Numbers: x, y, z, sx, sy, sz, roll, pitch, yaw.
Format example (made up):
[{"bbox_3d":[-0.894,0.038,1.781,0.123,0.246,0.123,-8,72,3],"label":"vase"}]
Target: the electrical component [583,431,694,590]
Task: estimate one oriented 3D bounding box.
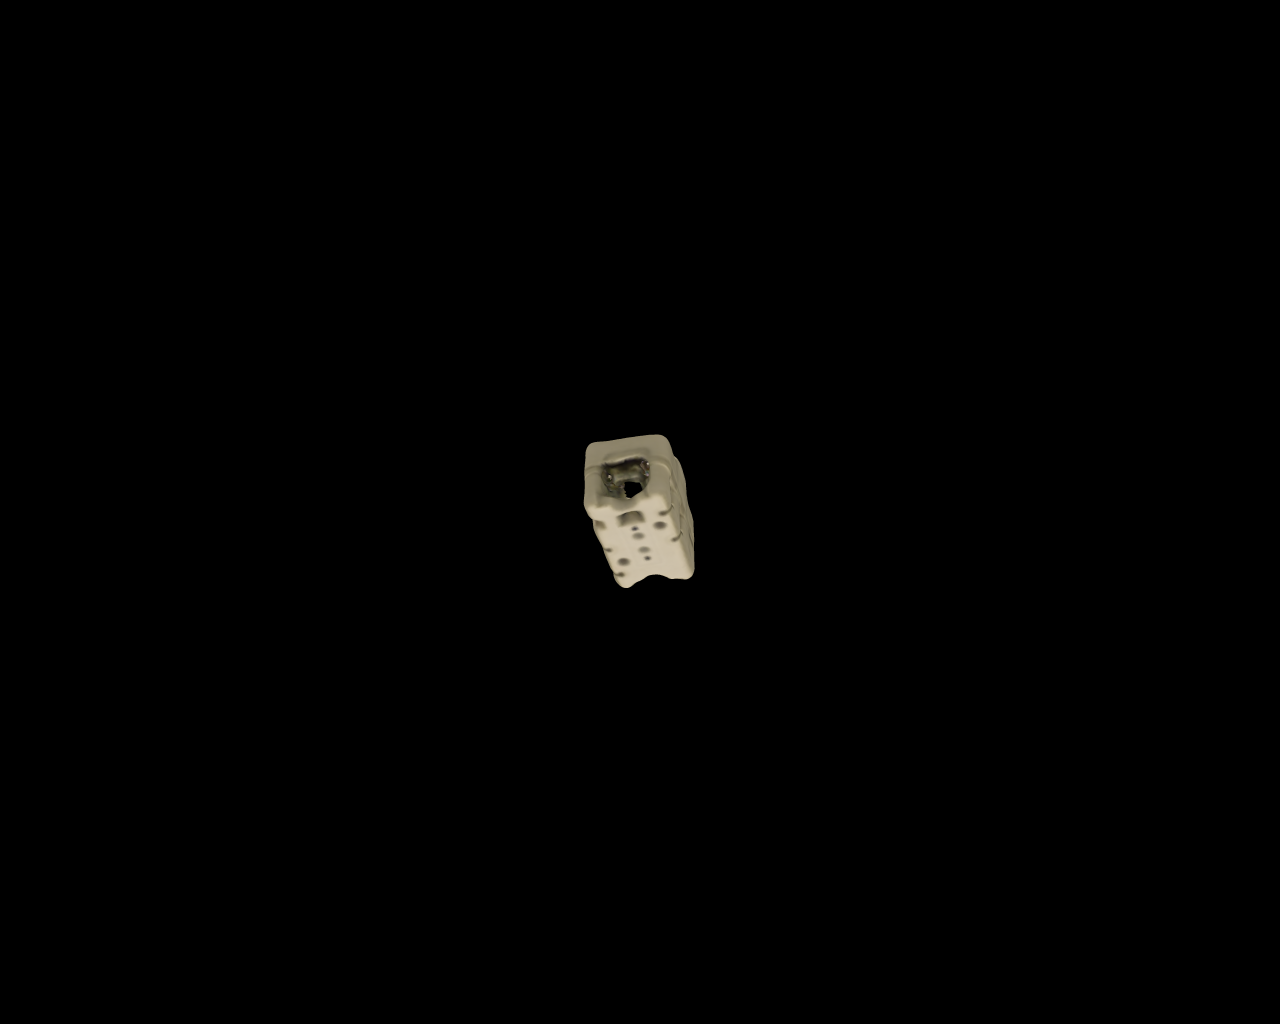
[{"bbox_3d":[0.001,-0.003,0.650,0.050,0.056,0.089,-8,-39,10],"label":"electrical component"}]
